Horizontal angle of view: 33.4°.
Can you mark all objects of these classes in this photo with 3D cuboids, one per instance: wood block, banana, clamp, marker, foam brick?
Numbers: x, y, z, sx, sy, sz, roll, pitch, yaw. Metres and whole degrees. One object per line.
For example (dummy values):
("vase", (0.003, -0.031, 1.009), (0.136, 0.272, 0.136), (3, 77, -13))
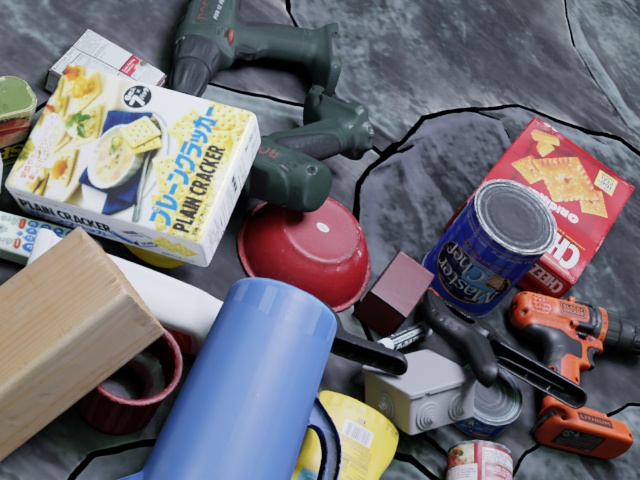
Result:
("wood block", (-0.250, 0.097, 0.914), (0.206, 0.090, 0.091), (-38, 59, -5))
("banana", (-0.199, -0.035, 1.142), (0.069, 0.037, 0.198), (-29, 68, -33))
("clamp", (0.181, 0.115, 1.149), (0.164, 0.036, 0.210), (21, 12, -33))
("marker", (0.083, 0.110, 1.155), (0.120, 0.020, 0.020), (-15, 62, -52))
("foam brick", (0.083, 0.061, 1.191), (0.051, 0.053, 0.078), (36, 49, 4))
("clamp", (0.008, 0.103, 1.096), (0.120, 0.039, 0.172), (-9, 40, -26))

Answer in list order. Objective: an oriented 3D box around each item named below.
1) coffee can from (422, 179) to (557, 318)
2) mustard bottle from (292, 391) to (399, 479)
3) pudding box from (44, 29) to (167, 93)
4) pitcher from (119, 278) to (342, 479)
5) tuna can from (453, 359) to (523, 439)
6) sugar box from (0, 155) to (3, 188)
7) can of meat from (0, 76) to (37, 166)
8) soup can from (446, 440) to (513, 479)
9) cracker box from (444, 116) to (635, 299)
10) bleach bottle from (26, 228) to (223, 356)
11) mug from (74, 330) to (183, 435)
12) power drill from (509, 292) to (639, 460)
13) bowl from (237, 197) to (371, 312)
("coffee can", (0.190, 0.012, 1.217), (0.102, 0.140, 0.103), (12, 52, -16))
("mustard bottle", (0.008, 0.244, 1.018), (0.096, 0.058, 0.191), (31, 49, -9))
("pudding box", (-0.246, -0.183, 1.231), (0.113, 0.039, 0.090), (29, 50, 0))
("pitcher", (-0.062, 0.165, 0.957), (0.145, 0.149, 0.242), (6, 62, 32))
("tuna can", (0.177, 0.171, 1.165), (0.086, 0.034, 0.086), (12, 53, -16))
("sugar box", (-0.403, -0.051, 1.033), (0.176, 0.048, 0.093), (-2, 55, -7))
("can of meat", (-0.348, -0.119, 1.107), (0.101, 0.084, 0.057), (-21, 66, -35))
("soup can", (0.159, 0.261, 1.068), (0.068, 0.069, 0.102), (18, 51, -12))
("cracker box", (0.281, -0.041, 1.344), (0.164, 0.072, 0.213), (38, 50, 6))
("bleach bottle", (-0.164, 0.066, 1.041), (0.250, 0.103, 0.068), (17, 59, -13))
("mug", (-0.194, 0.132, 0.993), (0.117, 0.082, 0.093), (-9, 60, -30))
("power drill", (0.308, 0.154, 1.224), (0.184, 0.057, 0.187), (13, 49, -11))
("bowl", (-0.008, 0.001, 1.193), (0.162, 0.055, 0.162), (13, 52, -17))
